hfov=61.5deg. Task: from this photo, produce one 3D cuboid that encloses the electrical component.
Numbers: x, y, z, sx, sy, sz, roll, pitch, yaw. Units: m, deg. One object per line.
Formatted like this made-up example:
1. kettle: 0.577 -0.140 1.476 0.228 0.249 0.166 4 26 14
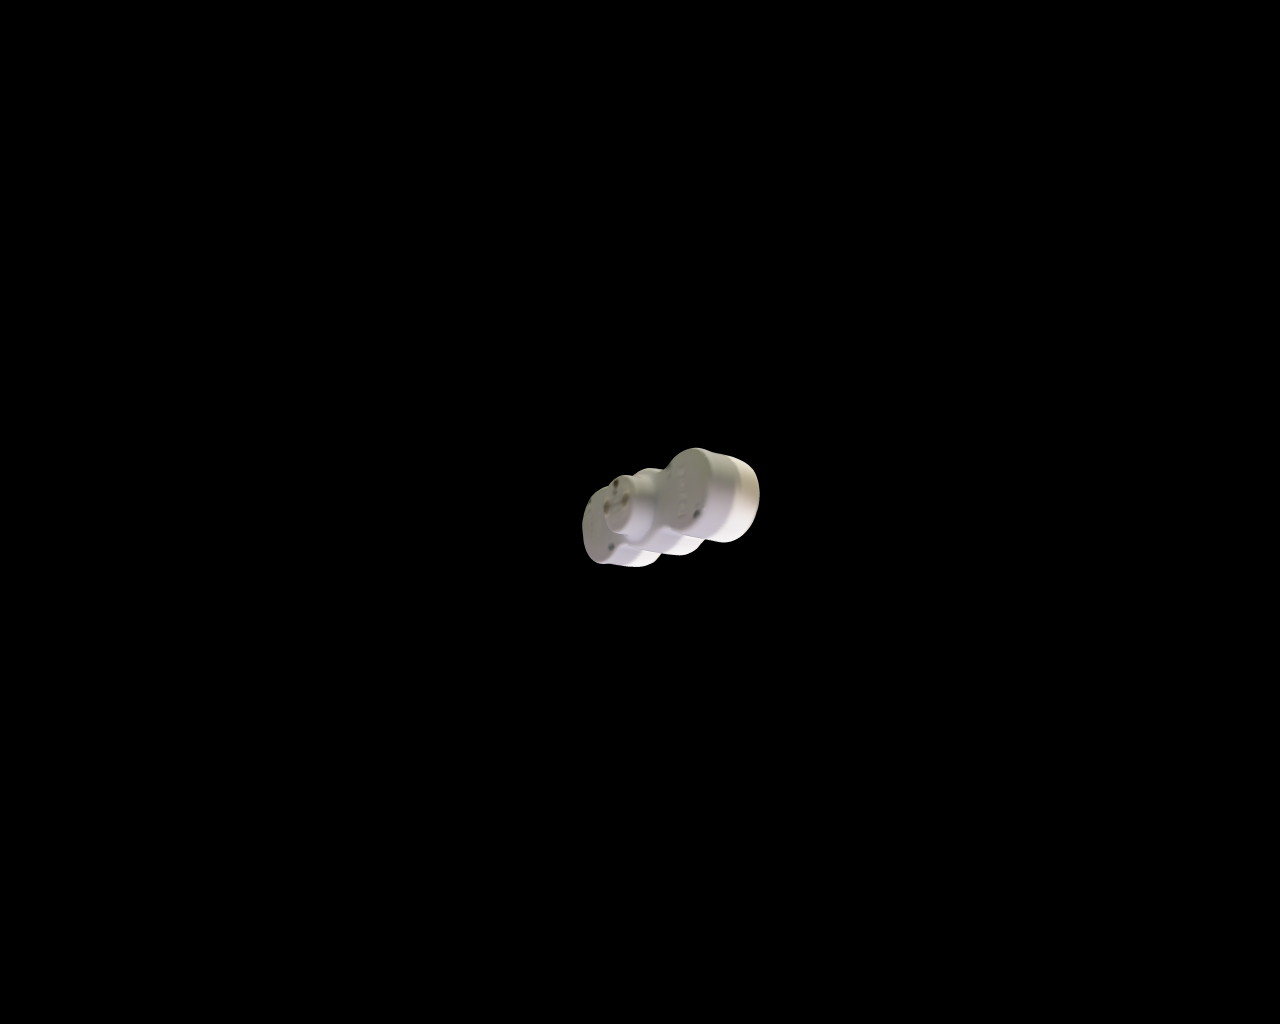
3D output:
1. electrical component: 0.001 -0.003 0.650 0.074 0.052 0.138 11 -19 -34
